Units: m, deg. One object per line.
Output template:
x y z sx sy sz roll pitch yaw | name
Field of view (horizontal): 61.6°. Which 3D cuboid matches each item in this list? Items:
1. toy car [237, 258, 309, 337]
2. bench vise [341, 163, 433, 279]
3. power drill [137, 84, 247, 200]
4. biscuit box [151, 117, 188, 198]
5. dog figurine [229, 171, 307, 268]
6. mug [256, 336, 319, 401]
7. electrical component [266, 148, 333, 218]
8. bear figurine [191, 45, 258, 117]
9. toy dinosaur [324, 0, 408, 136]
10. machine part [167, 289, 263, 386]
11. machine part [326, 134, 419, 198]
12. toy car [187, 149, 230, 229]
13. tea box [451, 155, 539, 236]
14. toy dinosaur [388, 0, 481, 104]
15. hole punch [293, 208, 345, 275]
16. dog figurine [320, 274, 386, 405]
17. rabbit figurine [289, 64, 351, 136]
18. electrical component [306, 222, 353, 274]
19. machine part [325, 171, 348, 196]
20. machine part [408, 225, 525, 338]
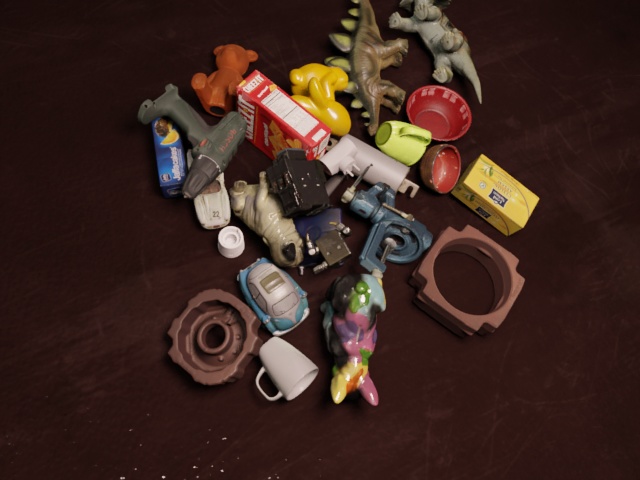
-0.091 0.101 1.063 0.109 0.103 0.162 -32 77 -20 | toy car
0.127 -0.013 1.121 0.223 0.129 0.241 40 45 -13 | bench vise
-0.274 -0.216 1.115 0.207 0.086 0.232 35 59 4 | power drill
-0.327 -0.193 1.173 0.059 0.062 0.203 -10 69 -11 | biscuit box
-0.114 -0.026 1.108 0.121 0.172 0.190 1 77 -39 | dog figurine
-0.076 0.245 1.021 0.109 0.080 0.107 -40 64 -14 | mug
-0.042 -0.114 1.063 0.115 0.058 0.134 -11 79 -54 | electrical component
-0.212 -0.387 1.239 0.120 0.132 0.196 13 72 -1 | bear figurine
0.114 -0.457 1.327 0.199 0.105 0.471 5 68 -6 | toy dinosaur
-0.196 0.184 1.015 0.179 0.056 0.179 -3 70 9 | machine part
0.114 -0.170 1.220 0.243 0.079 0.079 30 66 6 | machine part
-0.240 -0.118 1.157 0.073 0.056 0.202 -10 69 -12 | toy car
0.399 -0.101 1.227 0.169 0.068 0.098 36 66 -2 | tea box
0.315 -0.516 1.376 0.192 0.131 0.404 -30 87 -44 | toy dinosaur
-0.002 -0.003 1.129 0.116 0.092 0.142 -2 71 -5 | hole punch
0.066 0.195 1.011 0.108 0.191 0.219 6 51 -12 | dog figurine
0.009 -0.308 1.190 0.122 0.162 0.173 -36 67 23 | rabbit figurine
0.020 0.011 1.057 0.102 0.045 0.078 -25 70 4 | electrical component
0.011 -0.111 1.182 0.139 0.084 0.039 -47 113 -29 | machine part
0.307 0.087 1.136 0.201 0.087 0.201 36 65 7 | machine part
